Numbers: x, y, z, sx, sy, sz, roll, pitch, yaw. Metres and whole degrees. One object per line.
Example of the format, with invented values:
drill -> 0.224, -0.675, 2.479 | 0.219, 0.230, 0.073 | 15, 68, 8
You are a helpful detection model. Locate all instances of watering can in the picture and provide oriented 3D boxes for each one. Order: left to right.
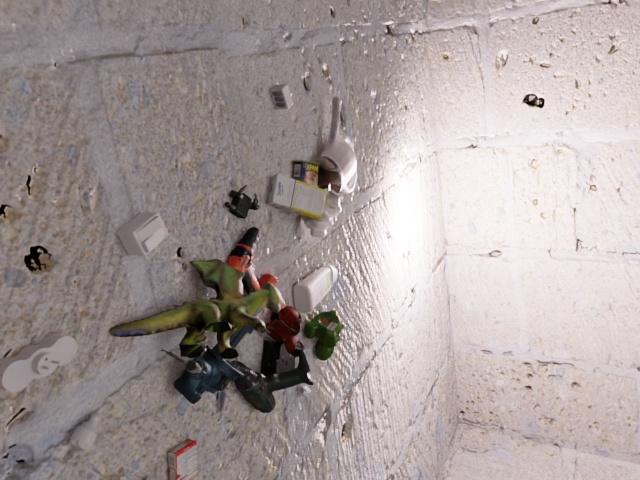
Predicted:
watering can -> 0.054, -0.302, 1.801 | 0.104, 0.340, 0.229 | 3, 36, 30

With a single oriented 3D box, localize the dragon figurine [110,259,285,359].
dragon figurine -> -0.263, 0.142, 1.212 | 0.409, 0.120, 0.248 | 11, 37, -24

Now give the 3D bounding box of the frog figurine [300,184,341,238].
frog figurine -> 0.005, -0.085, 1.686 | 0.137, 0.161, 0.121 | -13, -10, -1
